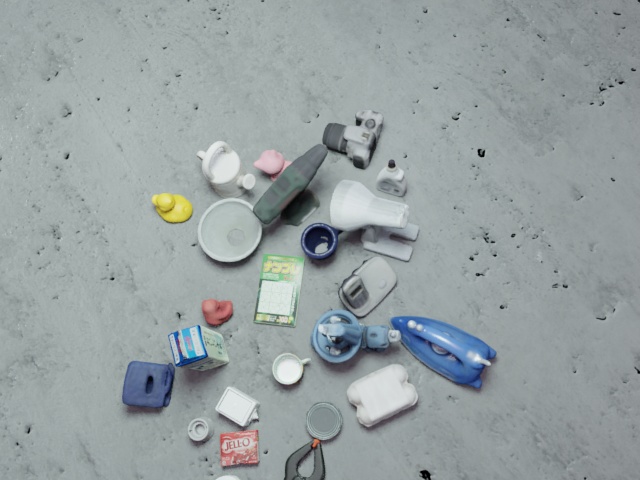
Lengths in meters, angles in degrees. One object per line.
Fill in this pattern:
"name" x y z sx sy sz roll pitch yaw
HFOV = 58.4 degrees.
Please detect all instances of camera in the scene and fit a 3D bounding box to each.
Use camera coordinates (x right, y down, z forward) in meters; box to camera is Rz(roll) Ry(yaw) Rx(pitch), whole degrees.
"camera" 0.083 -0.279 1.494 0.136 0.101 0.143 18 77 11

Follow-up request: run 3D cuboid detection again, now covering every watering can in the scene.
"watering can" -0.240 -0.183 1.451 0.172 0.194 0.101 9 75 9

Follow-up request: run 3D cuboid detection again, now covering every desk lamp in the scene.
"desk lamp" 0.134 -0.049 1.364 0.203 0.214 0.118 16 76 10

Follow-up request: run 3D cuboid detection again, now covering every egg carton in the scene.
"egg carton" 0.143 0.356 1.323 0.150 0.069 0.107 -27 73 -2

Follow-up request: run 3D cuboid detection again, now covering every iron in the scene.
"iron" 0.272 0.233 1.307 0.258 0.141 0.119 27 78 12

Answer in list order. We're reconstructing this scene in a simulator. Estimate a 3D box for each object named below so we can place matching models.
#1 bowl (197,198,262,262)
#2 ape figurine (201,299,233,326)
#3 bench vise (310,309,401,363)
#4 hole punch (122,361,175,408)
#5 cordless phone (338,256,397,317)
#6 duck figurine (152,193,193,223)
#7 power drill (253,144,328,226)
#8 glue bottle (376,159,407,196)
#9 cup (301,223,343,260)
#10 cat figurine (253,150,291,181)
"bowl" -0.223 -0.018 1.464 0.167 0.075 0.167 -2 74 5
"ape figurine" -0.259 0.169 1.406 0.077 0.092 0.076 30 79 13
"bench vise" 0.072 0.203 1.295 0.207 0.220 0.121 -18 73 1
"hole punch" -0.409 0.344 1.372 0.101 0.091 0.109 3 74 7
"cordless phone" 0.108 0.097 1.340 0.094 0.185 0.148 41 82 15
"duck figurine" -0.390 -0.092 1.497 0.104 0.086 0.077 16 76 10
"power drill" -0.060 -0.119 1.407 0.230 0.208 0.075 -45 74 -7
"glue bottle" 0.177 -0.159 1.412 0.078 0.173 0.037 20 77 11
"cup" 0.013 0.005 1.423 0.118 0.095 0.091 -32 73 -3
"cat figurine" -0.101 -0.194 1.480 0.127 0.118 0.067 10 75 9
